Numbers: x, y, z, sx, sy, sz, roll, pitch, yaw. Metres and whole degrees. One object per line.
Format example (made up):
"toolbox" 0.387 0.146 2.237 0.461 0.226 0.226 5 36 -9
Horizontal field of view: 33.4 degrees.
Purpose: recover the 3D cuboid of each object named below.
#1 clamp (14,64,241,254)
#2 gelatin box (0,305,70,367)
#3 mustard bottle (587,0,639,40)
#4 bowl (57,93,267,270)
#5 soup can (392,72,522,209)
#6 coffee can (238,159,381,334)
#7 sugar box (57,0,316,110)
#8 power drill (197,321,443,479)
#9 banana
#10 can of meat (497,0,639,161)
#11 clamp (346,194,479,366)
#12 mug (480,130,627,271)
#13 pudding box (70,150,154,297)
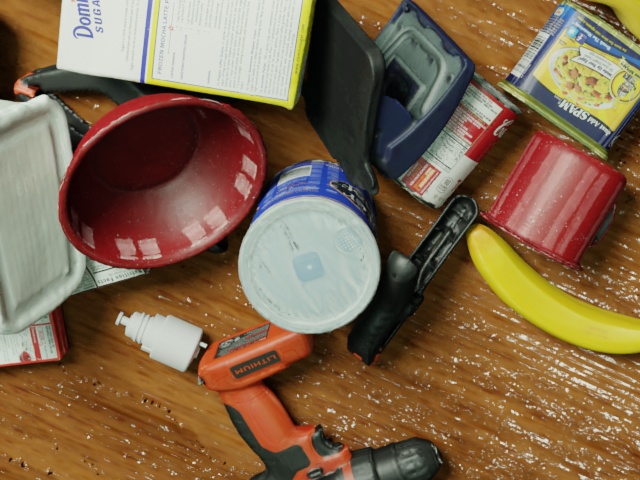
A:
"clamp" -0.139 -0.099 0.857 0.210 0.036 0.165 27 114 -3
"gelatin box" -0.266 0.070 0.917 0.089 0.030 0.073 -7 104 3
"mustard bottle" 0.214 -0.213 0.763 0.191 0.058 0.096 22 120 -31
"bowl" -0.123 -0.054 0.802 0.162 0.055 0.162 -18 138 -17
"soup can" 0.100 -0.083 0.839 0.068 0.068 0.102 38 104 -8
"coffee can" -0.005 0.001 0.829 0.103 0.140 0.103 1 106 2
"sugar box" -0.095 -0.156 0.768 0.176 0.048 0.093 11 108 2
"power drill" -0.008 0.157 0.915 0.184 0.057 0.187 -22 104 8
"banana" 0.201 0.049 0.884 0.198 0.037 0.070 24 121 -1
"can of meat" 0.204 -0.125 0.829 0.102 0.057 0.084 33 102 -8
"clamp" 0.060 0.045 0.850 0.039 0.120 0.172 40 124 19
"mug" 0.195 -0.030 0.847 0.117 0.093 0.081 22 102 -36
"pudding box" -0.193 -0.015 0.870 0.090 0.039 0.113 -16 114 22
